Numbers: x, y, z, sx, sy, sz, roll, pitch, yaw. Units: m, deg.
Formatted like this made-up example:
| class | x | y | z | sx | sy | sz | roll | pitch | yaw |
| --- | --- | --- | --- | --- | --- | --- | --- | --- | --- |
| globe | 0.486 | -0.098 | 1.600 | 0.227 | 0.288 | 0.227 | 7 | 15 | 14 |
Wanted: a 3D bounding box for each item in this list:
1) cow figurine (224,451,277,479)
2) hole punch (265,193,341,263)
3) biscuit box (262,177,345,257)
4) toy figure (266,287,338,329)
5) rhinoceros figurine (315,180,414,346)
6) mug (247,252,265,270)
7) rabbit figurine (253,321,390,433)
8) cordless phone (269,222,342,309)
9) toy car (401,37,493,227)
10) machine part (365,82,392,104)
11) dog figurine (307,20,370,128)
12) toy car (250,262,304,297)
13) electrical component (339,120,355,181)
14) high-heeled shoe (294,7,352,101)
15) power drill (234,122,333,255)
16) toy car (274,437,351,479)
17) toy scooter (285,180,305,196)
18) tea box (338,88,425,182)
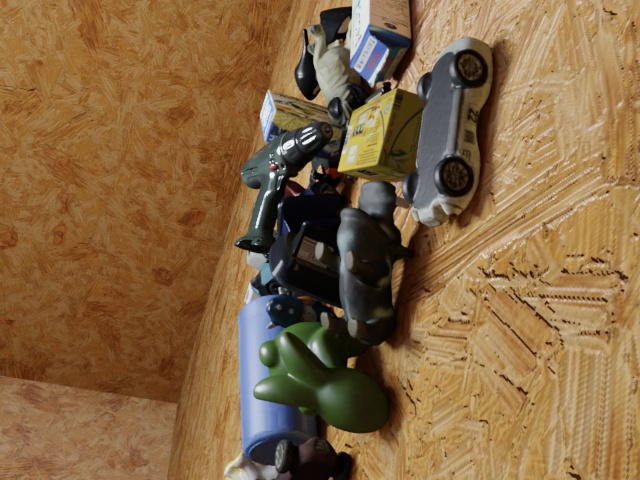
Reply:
| class | x | y | z | sx | sy | sz | roll | pitch | yaw |
| --- | --- | --- | --- | --- | --- | --- | --- | --- | --- |
| cow figurine | -0.110 | 0.404 | 0.921 | 0.068 | 0.098 | 0.167 | -42 | -13 | -37 |
| hole punch | -0.002 | -0.002 | 0.819 | 0.092 | 0.142 | 0.115 | 34 | 126 | 47 |
| biscuit box | -0.046 | -0.037 | 0.979 | 0.203 | 0.063 | 0.059 | -34 | 5 | 42 |
| toy figure | -0.019 | 0.108 | 0.745 | 0.058 | 0.154 | 0.064 | -20 | 64 | 21 |
| rhinoceros figurine | 0.058 | 0.026 | 0.614 | 0.073 | 0.112 | 0.190 | 0 | 88 | 57 |
| mug | -0.102 | 0.031 | 1.179 | 0.109 | 0.107 | 0.081 | 117 | 159 | -45 |
| rabbit figurine | 0.009 | 0.155 | 0.627 | 0.170 | 0.159 | 0.121 | 23 | 89 | 60 |
| cordless phone | -0.012 | 0.047 | 0.751 | 0.184 | 0.146 | 0.088 | -22 | 47 | 68 |
| toy car | 0.133 | -0.111 | 0.555 | 0.073 | 0.056 | 0.201 | 164 | 118 | -66 |
| machine part | 0.080 | -0.173 | 0.843 | 0.084 | 0.039 | 0.139 | -15 | 59 | 64 |
| dog figurine | 0.041 | -0.284 | 0.999 | 0.172 | 0.121 | 0.190 | 18 | -114 | -73 |
| toy car | -0.050 | 0.056 | 0.984 | 0.161 | 0.109 | 0.103 | -47 | 14 | 45 |
| electrical component | 0.051 | -0.151 | 0.900 | 0.063 | 0.021 | 0.094 | 40 | -125 | -66 |
| high-heeled shoe | 0.027 | -0.403 | 1.146 | 0.249 | 0.086 | 0.145 | -43 | -42 | -39 |
| power drill | -0.070 | -0.079 | 0.890 | 0.232 | 0.086 | 0.207 | -6 | 76 | 54 |
| toy car | -0.032 | 0.315 | 0.695 | 0.053 | 0.089 | 0.202 | -92 | 20 | -48 |
| toy scooter | -0.060 | -0.058 | 1.075 | 0.075 | 0.135 | 0.184 | -31 | -12 | -37 |
| tea box | 0.087 | -0.131 | 0.712 | 0.170 | 0.068 | 0.098 | -158 | 83 | -74 |
